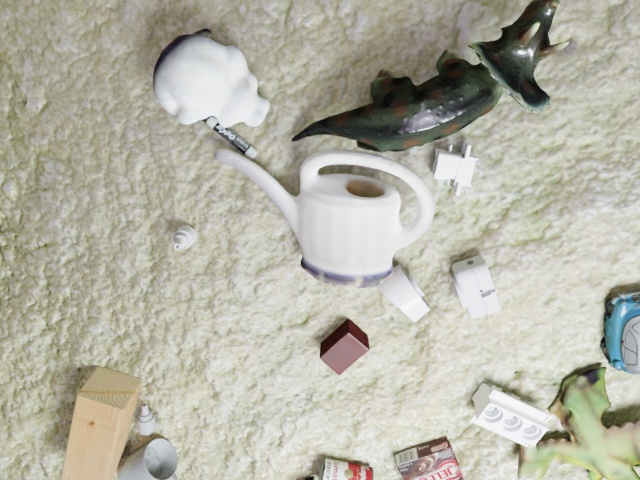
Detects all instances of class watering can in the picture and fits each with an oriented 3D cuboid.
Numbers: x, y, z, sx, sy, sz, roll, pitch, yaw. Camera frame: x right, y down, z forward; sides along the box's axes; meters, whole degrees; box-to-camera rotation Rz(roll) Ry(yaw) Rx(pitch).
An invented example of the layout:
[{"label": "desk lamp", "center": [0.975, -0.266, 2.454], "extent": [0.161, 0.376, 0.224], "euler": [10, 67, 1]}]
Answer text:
[{"label": "watering can", "center": [0.002, -0.041, 0.816], "extent": [0.348, 0.106, 0.220], "euler": [8, 119, 13]}]

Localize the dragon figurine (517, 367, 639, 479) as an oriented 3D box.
[{"label": "dragon figurine", "center": [0.545, 0.338, 0.932], "extent": [0.407, 0.123, 0.242], "euler": [-39, 96, 14]}]

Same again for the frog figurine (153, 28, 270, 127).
[{"label": "frog figurine", "center": [-0.157, -0.219, 0.755], "extent": [0.159, 0.122, 0.138], "euler": [44, 88, -1]}]
